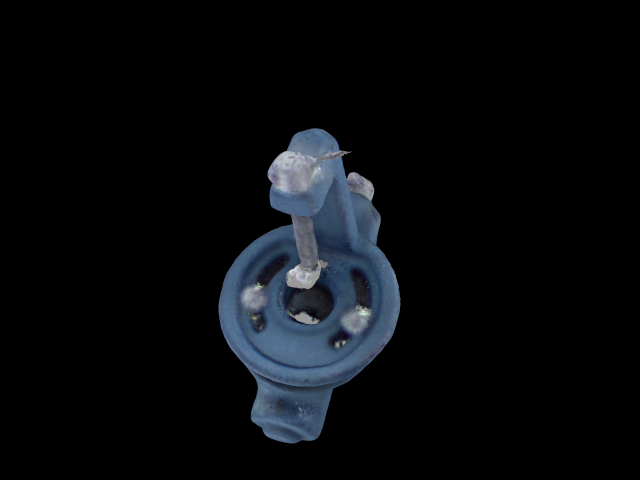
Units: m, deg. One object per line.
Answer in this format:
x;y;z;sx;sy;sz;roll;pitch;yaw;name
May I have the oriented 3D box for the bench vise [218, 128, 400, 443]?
-0.008;0.001;0.400;0.121;0.220;0.207;-1;42;-1;bench vise
